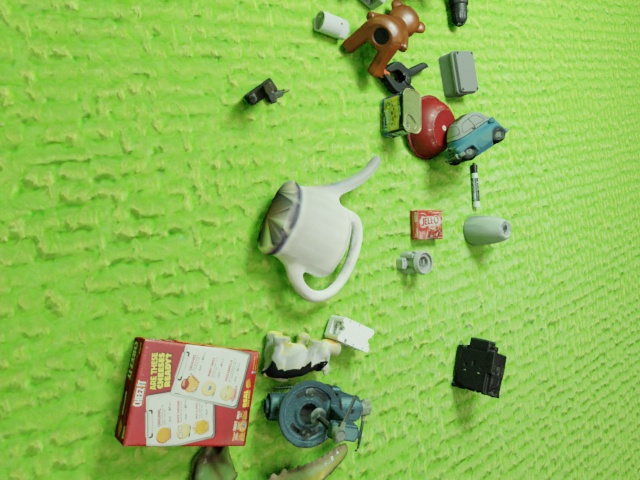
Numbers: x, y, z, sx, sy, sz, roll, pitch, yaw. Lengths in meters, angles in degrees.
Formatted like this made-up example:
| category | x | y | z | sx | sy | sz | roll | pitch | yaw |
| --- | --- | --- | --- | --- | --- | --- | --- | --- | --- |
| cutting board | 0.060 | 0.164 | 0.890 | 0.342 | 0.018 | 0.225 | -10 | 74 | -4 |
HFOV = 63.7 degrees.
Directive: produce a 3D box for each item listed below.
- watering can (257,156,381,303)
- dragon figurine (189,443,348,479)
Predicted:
| category | x | y | z | sx | sy | sz | roll | pitch | yaw |
| --- | --- | --- | --- | --- | --- | --- | --- | --- | --- |
| watering can | 0.003 | -0.053 | 1.045 | 0.222 | 0.103 | 0.352 | 27 | 73 | -30 |
| dragon figurine | -0.128 | 0.460 | 0.929 | 0.241 | 0.121 | 0.418 | 54 | 51 | -11 |
